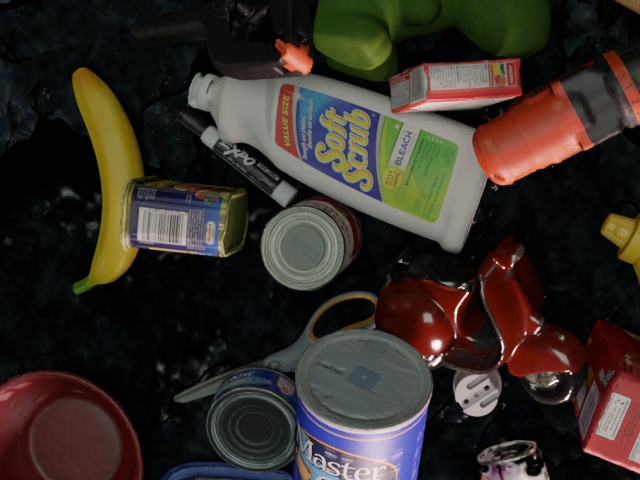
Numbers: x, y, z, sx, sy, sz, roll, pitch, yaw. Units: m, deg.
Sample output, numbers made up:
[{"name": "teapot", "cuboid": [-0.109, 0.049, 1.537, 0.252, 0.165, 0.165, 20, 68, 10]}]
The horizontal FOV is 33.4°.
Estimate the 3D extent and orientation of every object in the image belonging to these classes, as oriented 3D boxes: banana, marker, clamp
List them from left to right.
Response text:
[{"name": "banana", "cuboid": [-0.181, -0.047, 0.911, 0.070, 0.037, 0.198, 4, 97, 8]}, {"name": "marker", "cuboid": [-0.071, -0.071, 0.899, 0.121, 0.020, 0.020, 38, 101, 4]}, {"name": "clamp", "cuboid": [-0.058, -0.191, 0.822, 0.164, 0.036, 0.210, -57, 43, 7]}]

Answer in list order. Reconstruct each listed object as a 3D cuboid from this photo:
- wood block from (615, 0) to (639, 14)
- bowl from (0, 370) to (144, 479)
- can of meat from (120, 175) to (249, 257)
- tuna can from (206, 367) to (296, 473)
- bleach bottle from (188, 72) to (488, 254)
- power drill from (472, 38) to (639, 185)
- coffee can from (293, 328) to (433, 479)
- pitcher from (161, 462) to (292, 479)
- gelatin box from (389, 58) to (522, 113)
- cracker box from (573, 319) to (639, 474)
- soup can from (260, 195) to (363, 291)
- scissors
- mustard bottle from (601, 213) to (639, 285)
[{"name": "wood block", "cuboid": [0.253, -0.220, 0.764, 0.206, 0.090, 0.090, 28, 55, -3]}, {"name": "bowl", "cuboid": [-0.224, 0.187, 0.934, 0.162, 0.055, 0.162, 1, 96, 9]}, {"name": "can of meat", "cuboid": [-0.107, -0.019, 0.870, 0.084, 0.102, 0.057, 7, 97, 6]}, {"name": "tuna can", "cuboid": [-0.052, 0.153, 0.903, 0.086, 0.033, 0.086, 3, 112, 8]}, {"name": "bleach bottle", "cuboid": [0.011, -0.077, 0.864, 0.251, 0.068, 0.102, 19, 97, 9]}, {"name": "power drill", "cuboid": [0.199, -0.102, 0.766, 0.184, 0.187, 0.057, -26, 90, 12]}, {"name": "coffee can", "cuboid": [0.030, 0.155, 0.835, 0.103, 0.102, 0.140, 10, 130, 8]}, {"name": "pitcher", "cuboid": [-0.038, 0.281, 0.886, 0.243, 0.145, 0.149, 0, 109, 6]}, {"name": "gelatin box", "cuboid": [0.098, -0.114, 0.789, 0.073, 0.089, 0.030, -5, 92, -12]}, {"name": "cracker box", "cuboid": [0.300, 0.140, 0.788, 0.214, 0.164, 0.072, 21, 101, 7]}, {"name": "soup can", "cuboid": [-0.006, 0.001, 0.854, 0.068, 0.102, 0.068, 1, 96, 9]}, {"name": "scissors", "cuboid": [-0.021, 0.119, 0.913, 0.202, 0.016, 0.096, -36, 90, 11]}, {"name": "mustard bottle", "cuboid": [0.309, 0.029, 0.828, 0.191, 0.058, 0.096, 27, 103, 6]}]
